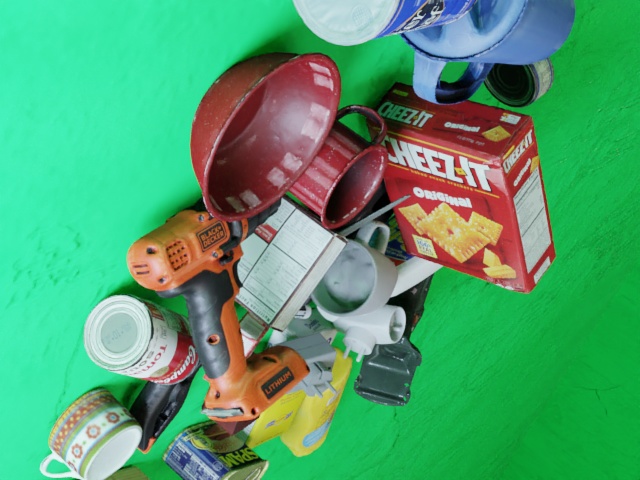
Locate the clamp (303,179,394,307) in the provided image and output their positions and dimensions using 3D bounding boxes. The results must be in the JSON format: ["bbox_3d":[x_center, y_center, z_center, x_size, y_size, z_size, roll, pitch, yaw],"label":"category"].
[{"bbox_3d":[0.036,-0.019,1.198,0.209,0.036,0.165,-36,154,-27],"label":"clamp"}]

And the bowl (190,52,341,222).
[{"bbox_3d":[-0.055,-0.096,0.881,0.162,0.055,0.162,-42,155,-24],"label":"bowl"}]

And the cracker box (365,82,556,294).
[{"bbox_3d":[0.151,-0.051,1.127,0.072,0.164,0.213,-51,142,-25],"label":"cracker box"}]

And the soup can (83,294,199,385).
[{"bbox_3d":[-0.156,0.089,0.947,0.068,0.069,0.102,-53,157,0],"label":"soup can"}]

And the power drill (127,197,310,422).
[{"bbox_3d":[-0.073,0.050,0.942,0.184,0.057,0.187,-34,108,-46],"label":"power drill"}]

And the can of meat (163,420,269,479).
[{"bbox_3d":[-0.122,0.259,1.245,0.057,0.084,0.102,-59,157,14],"label":"can of meat"}]

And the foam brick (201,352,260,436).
[{"bbox_3d":[-0.092,0.172,1.215,0.052,0.051,0.078,-27,146,-48],"label":"foam brick"}]

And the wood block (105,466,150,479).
[{"bbox_3d":[-0.239,0.304,1.076,0.090,0.091,0.205,-58,157,13],"label":"wood block"}]

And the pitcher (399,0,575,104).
[{"bbox_3d":[0.163,-0.221,1.031,0.149,0.145,0.242,-25,173,26],"label":"pitcher"}]

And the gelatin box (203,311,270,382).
[{"bbox_3d":[-0.082,0.109,1.126,0.073,0.030,0.089,-56,179,22],"label":"gelatin box"}]

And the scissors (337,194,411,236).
[{"bbox_3d":[-0.007,0.001,1.084,0.202,0.016,0.096,-37,151,21],"label":"scissors"}]

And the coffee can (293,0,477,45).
[{"bbox_3d":[0.056,-0.216,0.856,0.140,0.103,0.103,-24,144,-50],"label":"coffee can"}]

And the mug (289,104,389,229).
[{"bbox_3d":[0.012,-0.080,1.000,0.117,0.082,0.093,-49,158,-7],"label":"mug"}]

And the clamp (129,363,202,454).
[{"bbox_3d":[-0.144,0.137,1.082,0.120,0.039,0.172,-16,140,-56],"label":"clamp"}]

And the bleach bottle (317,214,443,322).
[{"bbox_3d":[0.096,0.020,1.286,0.250,0.103,0.068,-39,156,-31],"label":"bleach bottle"}]

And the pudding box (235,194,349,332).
[{"bbox_3d":[-0.042,0.018,1.032,0.113,0.090,0.039,-54,157,4],"label":"pudding box"}]

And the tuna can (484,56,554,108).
[{"bbox_3d":[0.227,-0.197,1.239,0.033,0.086,0.086,-37,153,-28],"label":"tuna can"}]

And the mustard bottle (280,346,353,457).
[{"bbox_3d":[-0.012,0.235,1.457,0.096,0.058,0.192,-41,156,-42],"label":"mustard bottle"}]

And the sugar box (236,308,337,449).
[{"bbox_3d":[-0.045,0.171,1.314,0.093,0.048,0.176,-15,138,-55],"label":"sugar box"}]

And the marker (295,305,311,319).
[{"bbox_3d":[-0.042,0.080,1.217,0.020,0.020,0.121,-56,158,9],"label":"marker"}]
